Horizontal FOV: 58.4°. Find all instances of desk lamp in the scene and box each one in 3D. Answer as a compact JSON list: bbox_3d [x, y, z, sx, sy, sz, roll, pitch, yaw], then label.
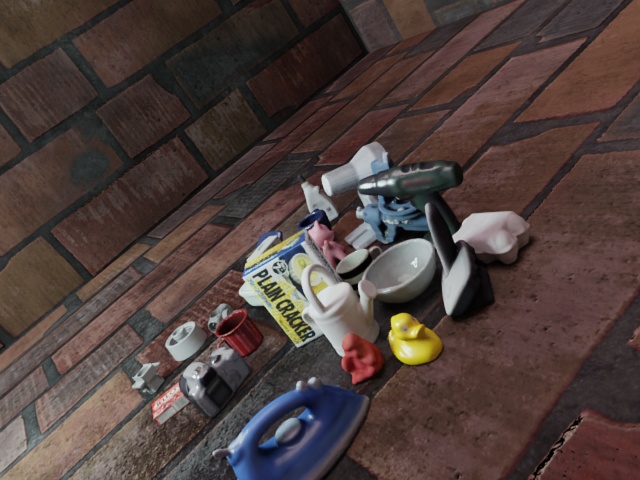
[{"bbox_3d":[0.113,-0.116,1.472,0.203,0.214,0.117,-38,22,-7],"label":"desk lamp"}]

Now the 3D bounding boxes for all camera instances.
[{"bbox_3d":[-0.254,0.306,1.282,0.136,0.101,0.143,-8,34,49],"label":"camera"}]

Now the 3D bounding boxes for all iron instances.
[{"bbox_3d":[-0.044,0.306,0.927,0.259,0.142,0.118,-42,23,-16],"label":"iron"}]

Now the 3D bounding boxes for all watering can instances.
[{"bbox_3d":[0.034,0.124,1.116,0.172,0.194,0.101,-30,23,13],"label":"watering can"}]

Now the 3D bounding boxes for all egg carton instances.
[{"bbox_3d":[0.331,-0.003,1.122,0.149,0.069,0.107,-3,38,53],"label":"egg carton"}]

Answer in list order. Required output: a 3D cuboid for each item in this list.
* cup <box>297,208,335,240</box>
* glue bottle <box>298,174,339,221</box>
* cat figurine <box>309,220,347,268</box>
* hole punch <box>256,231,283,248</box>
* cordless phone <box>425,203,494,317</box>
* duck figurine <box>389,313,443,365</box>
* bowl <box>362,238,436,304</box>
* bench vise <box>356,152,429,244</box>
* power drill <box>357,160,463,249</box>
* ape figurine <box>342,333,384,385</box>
[{"bbox_3d":[-0.001,-0.030,1.618,0.091,0.095,0.118,-25,24,23],"label":"cup"},{"bbox_3d":[-0.015,-0.128,1.734,0.078,0.173,0.037,-30,23,13],"label":"glue bottle"},{"bbox_3d":[0.014,0.005,1.493,0.067,0.118,0.127,-35,22,1],"label":"cat figurine"},{"bbox_3d":[-0.145,0.035,1.695,0.108,0.091,0.101,-14,30,41],"label":"hole punch"},{"bbox_3d":[0.231,0.032,1.036,0.094,0.185,0.147,-28,23,17],"label":"cordless phone"},{"bbox_3d":[0.154,0.165,1.006,0.078,0.086,0.104,-47,25,-27],"label":"duck figurine"},{"bbox_3d":[0.174,0.077,1.176,0.167,0.075,0.167,-29,23,14],"label":"bowl"},{"bbox_3d":[0.157,-0.094,1.355,0.207,0.220,0.121,-23,25,27],"label":"bench vise"},{"bbox_3d":[0.219,-0.078,1.248,0.229,0.209,0.076,-19,27,33],"label":"power drill"},{"bbox_3d":[0.070,0.207,1.034,0.076,0.092,0.077,-44,24,-22],"label":"ape figurine"}]
